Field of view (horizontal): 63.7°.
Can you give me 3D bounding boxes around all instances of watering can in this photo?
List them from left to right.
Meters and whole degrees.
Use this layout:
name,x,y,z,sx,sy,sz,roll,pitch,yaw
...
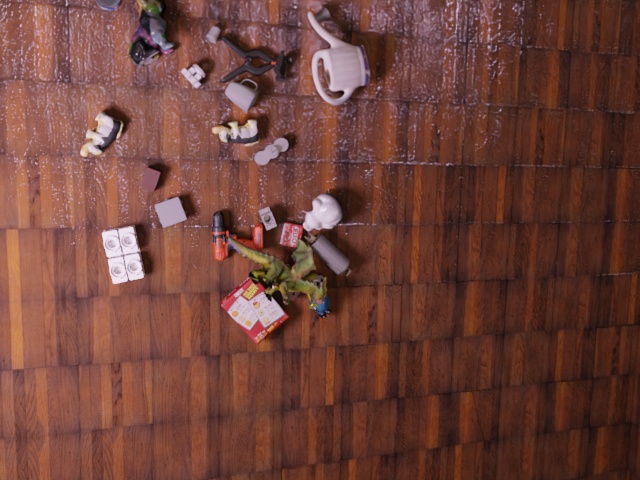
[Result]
name,x,y,z,sx,sy,sz,roll,pitch,yaw
watering can,0.073,-0.684,1.926,0.225,0.104,0.344,-13,102,-14

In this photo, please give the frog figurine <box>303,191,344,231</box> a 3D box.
name,x,y,z,sx,sy,sz,roll,pitch,yaw
frog figurine,0.006,-0.099,1.971,0.161,0.124,0.134,-35,124,-20

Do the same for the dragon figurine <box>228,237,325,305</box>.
name,x,y,z,sx,sy,sz,roll,pitch,yaw
dragon figurine,-0.131,0.091,1.922,0.246,0.120,0.410,-39,93,-28
